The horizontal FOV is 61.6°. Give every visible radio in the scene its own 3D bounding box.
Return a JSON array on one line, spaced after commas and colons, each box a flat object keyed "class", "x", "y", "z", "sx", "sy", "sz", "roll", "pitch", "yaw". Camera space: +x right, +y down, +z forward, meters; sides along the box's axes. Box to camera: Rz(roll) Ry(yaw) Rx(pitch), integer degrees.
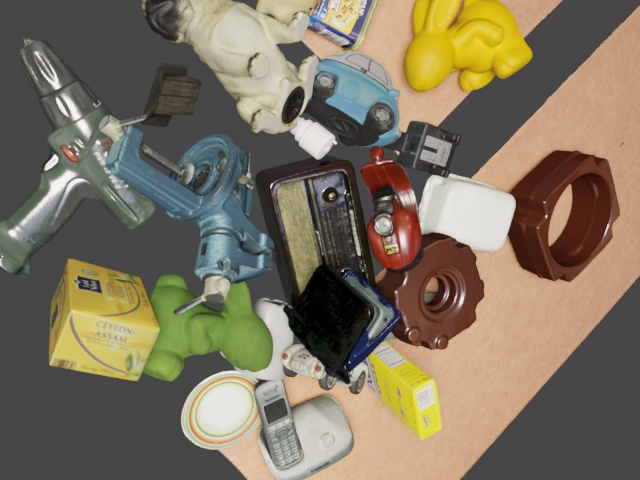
[{"class": "radio", "x": -0.002, "y": -0.002, "z": 0.779, "sx": 0.131, "sy": 0.073, "sz": 0.229, "roll": -21, "pitch": 116, "yaw": -18}]

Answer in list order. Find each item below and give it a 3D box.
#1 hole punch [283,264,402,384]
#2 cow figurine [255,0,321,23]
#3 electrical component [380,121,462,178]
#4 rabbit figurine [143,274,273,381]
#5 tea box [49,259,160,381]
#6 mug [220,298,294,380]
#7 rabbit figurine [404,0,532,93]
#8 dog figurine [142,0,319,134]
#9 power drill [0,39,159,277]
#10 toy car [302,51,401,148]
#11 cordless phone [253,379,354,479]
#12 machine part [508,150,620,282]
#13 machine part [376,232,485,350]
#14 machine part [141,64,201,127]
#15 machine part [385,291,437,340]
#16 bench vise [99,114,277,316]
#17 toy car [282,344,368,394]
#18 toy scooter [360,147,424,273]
[{"class": "hole punch", "x": 0.032, "y": 0.105, "z": 0.721, "sx": 0.092, "sy": 0.142, "sz": 0.115, "roll": 4, "pitch": 123, "yaw": -54}, {"class": "cow figurine", "x": -0.064, "y": -0.334, "z": 0.621, "sx": 0.127, "sy": 0.085, "sz": 0.194, "roll": -15, "pitch": 114, "yaw": 14}, {"class": "electrical component", "x": 0.152, "y": -0.145, "z": 0.828, "sx": 0.119, "sy": 0.048, "sz": 0.074, "roll": 15, "pitch": 98, "yaw": -30}, {"class": "rabbit figurine", "x": -0.143, "y": 0.117, "z": 0.720, "sx": 0.170, "sy": 0.121, "sz": 0.159, "roll": 14, "pitch": 70, "yaw": -8}, {"class": "tea box", "x": -0.256, "y": 0.088, "z": 0.629, "sx": 0.098, "sy": 0.170, "sz": 0.068, "roll": 21, "pitch": 97, "yaw": -31}, {"class": "mug", "x": -0.088, "y": 0.138, "z": 0.786, "sx": 0.109, "sy": 0.081, "sz": 0.107, "roll": 14, "pitch": 90, "yaw": -14}, {"class": "rabbit figurine", "x": 0.192, "y": -0.278, "z": 0.764, "sx": 0.173, "sy": 0.122, "sz": 0.162, "roll": -29, "pitch": 111, "yaw": -15}, {"class": "dog figurine", "x": -0.111, "y": -0.219, "z": 0.643, "sx": 0.121, "sy": 0.191, "sz": 0.172, "roll": -48, "pitch": 156, "yaw": -32}, {"class": "power drill", "x": -0.315, "y": -0.075, "z": 0.610, "sx": 0.207, "sy": 0.086, "sz": 0.231, "roll": -46, "pitch": 122, "yaw": -15}, {"class": "toy car", "x": 0.043, "y": -0.200, "z": 0.733, "sx": 0.161, "sy": 0.109, "sz": 0.103, "roll": 29, "pitch": 75, "yaw": -18}, {"class": "cordless phone", "x": -0.032, "y": 0.271, "z": 0.837, "sx": 0.147, "sy": 0.089, "sz": 0.184, "roll": -20, "pitch": 115, "yaw": -19}, {"class": "machine part", "x": 0.435, "y": -0.044, "z": 0.967, "sx": 0.201, "sy": 0.087, "sz": 0.200, "roll": -42, "pitch": 122, "yaw": -15}, {"class": "machine part", "x": 0.172, "y": 0.078, "z": 0.821, "sx": 0.179, "sy": 0.056, "sz": 0.179, "roll": -4, "pitch": 99, "yaw": -26}, {"class": "machine part", "x": -0.172, "y": -0.163, "z": 0.609, "sx": 0.039, "sy": 0.139, "sz": 0.084, "roll": 26, "pitch": 93, "yaw": -29}, {"class": "machine part", "x": 0.134, "y": 0.124, "z": 0.884, "sx": 0.243, "sy": 0.079, "sz": 0.079, "roll": 0, "pitch": 105, "yaw": -27}, {"class": "bench vise", "x": -0.153, "y": -0.048, "z": 0.619, "sx": 0.240, "sy": 0.129, "sz": 0.223, "roll": 38, "pitch": 52, "yaw": -43}, {"class": "toy car", "x": 0.013, "y": 0.191, "z": 0.805, "sx": 0.201, "sy": 0.074, "sz": 0.056, "roll": 37, "pitch": 69, "yaw": -60}, {"class": "toy scooter", "x": 0.098, "y": -0.052, "z": 0.759, "sx": 0.075, "sy": 0.184, "sz": 0.135, "roll": -11, "pitch": 136, "yaw": 18}]
